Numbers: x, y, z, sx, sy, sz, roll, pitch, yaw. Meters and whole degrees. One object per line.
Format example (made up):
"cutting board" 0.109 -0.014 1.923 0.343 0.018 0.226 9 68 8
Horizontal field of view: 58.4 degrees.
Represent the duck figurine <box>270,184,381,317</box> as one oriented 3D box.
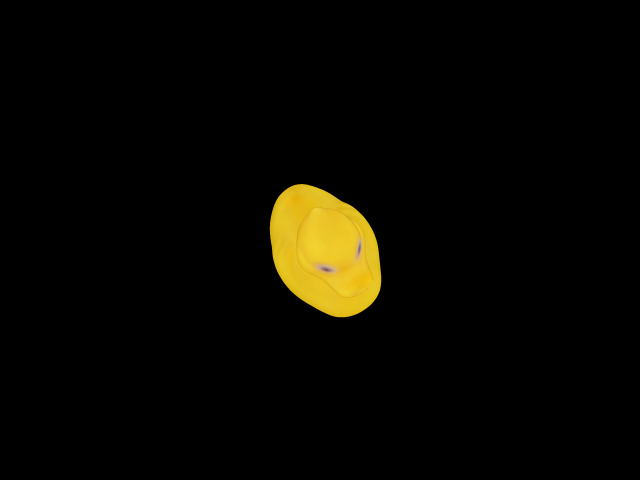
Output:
"duck figurine" 0.004 0.001 0.400 0.077 0.086 0.104 -31 78 -7
